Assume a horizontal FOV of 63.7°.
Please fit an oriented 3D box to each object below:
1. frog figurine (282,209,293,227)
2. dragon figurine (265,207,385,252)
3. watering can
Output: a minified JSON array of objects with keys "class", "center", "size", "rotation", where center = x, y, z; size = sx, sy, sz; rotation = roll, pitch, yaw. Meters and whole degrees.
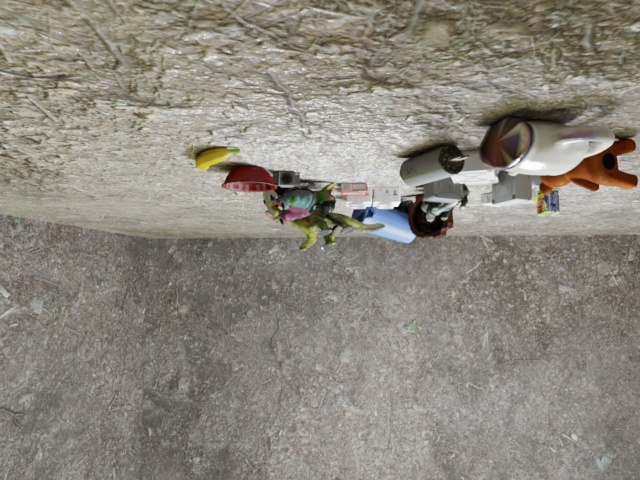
[{"class":"frog figurine","center":[-0.063,-0.128,2.022],"size":[0.160,0.123,0.136],"rotation":[-35,171,-12]},{"class":"dragon figurine","center":[0.005,-0.090,1.787],"size":[0.412,0.247,0.119],"rotation":[-9,142,-29]},{"class":"watering can","center":[0.438,-0.182,1.092],"size":[0.224,0.104,0.345],"rotation":[3,174,-16]}]
